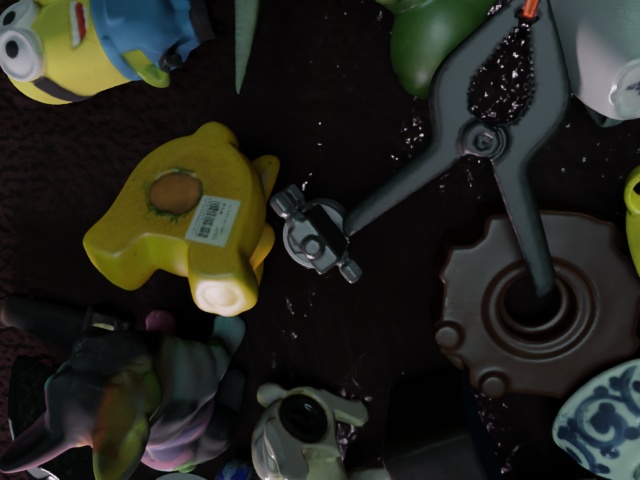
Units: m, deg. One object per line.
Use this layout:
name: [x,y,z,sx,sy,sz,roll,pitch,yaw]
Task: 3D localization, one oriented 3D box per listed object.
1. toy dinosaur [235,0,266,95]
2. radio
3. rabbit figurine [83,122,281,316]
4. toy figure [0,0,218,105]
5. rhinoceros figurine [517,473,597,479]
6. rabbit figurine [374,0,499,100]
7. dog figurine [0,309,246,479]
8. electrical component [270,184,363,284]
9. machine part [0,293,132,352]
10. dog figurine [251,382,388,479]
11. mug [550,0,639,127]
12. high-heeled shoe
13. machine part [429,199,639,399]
toy dinosaur: [-0.082,-0.324,0.364,0.131,0.192,0.404,14,132,48]
radio: [0.129,0.236,0.464,0.073,0.131,0.229,-20,100,13]
rabbit figurine: [-0.092,-0.004,0.441,0.122,0.173,0.162,1,60,8]
toy figure: [-0.173,-0.162,0.441,0.180,0.082,0.089,-13,146,3]
rhinoceros figurine: [0.207,0.259,0.432,0.073,0.190,0.112,-6,84,14]
rabbit figurine: [0.072,-0.195,0.396,0.159,0.121,0.170,-30,116,8]
dog figurine: [-0.146,0.146,0.442,0.109,0.219,0.191,7,104,11]
electrical component: [-0.001,-0.001,0.410,0.021,0.063,0.094,-36,97,15]
machine part: [-0.258,0.089,0.539,0.139,0.039,0.084,15,113,3]
dog figurine: [-0.027,0.246,0.518,0.172,0.121,0.190,53,128,28]
mug: [0.200,-0.124,0.371,0.081,0.107,0.109,-7,137,6]
high-heeled shoe: [-0.276,0.248,0.580,0.145,0.086,0.249,-39,75,46]
machine part: [0.178,0.050,0.450,0.179,0.056,0.179,2,103,7]
